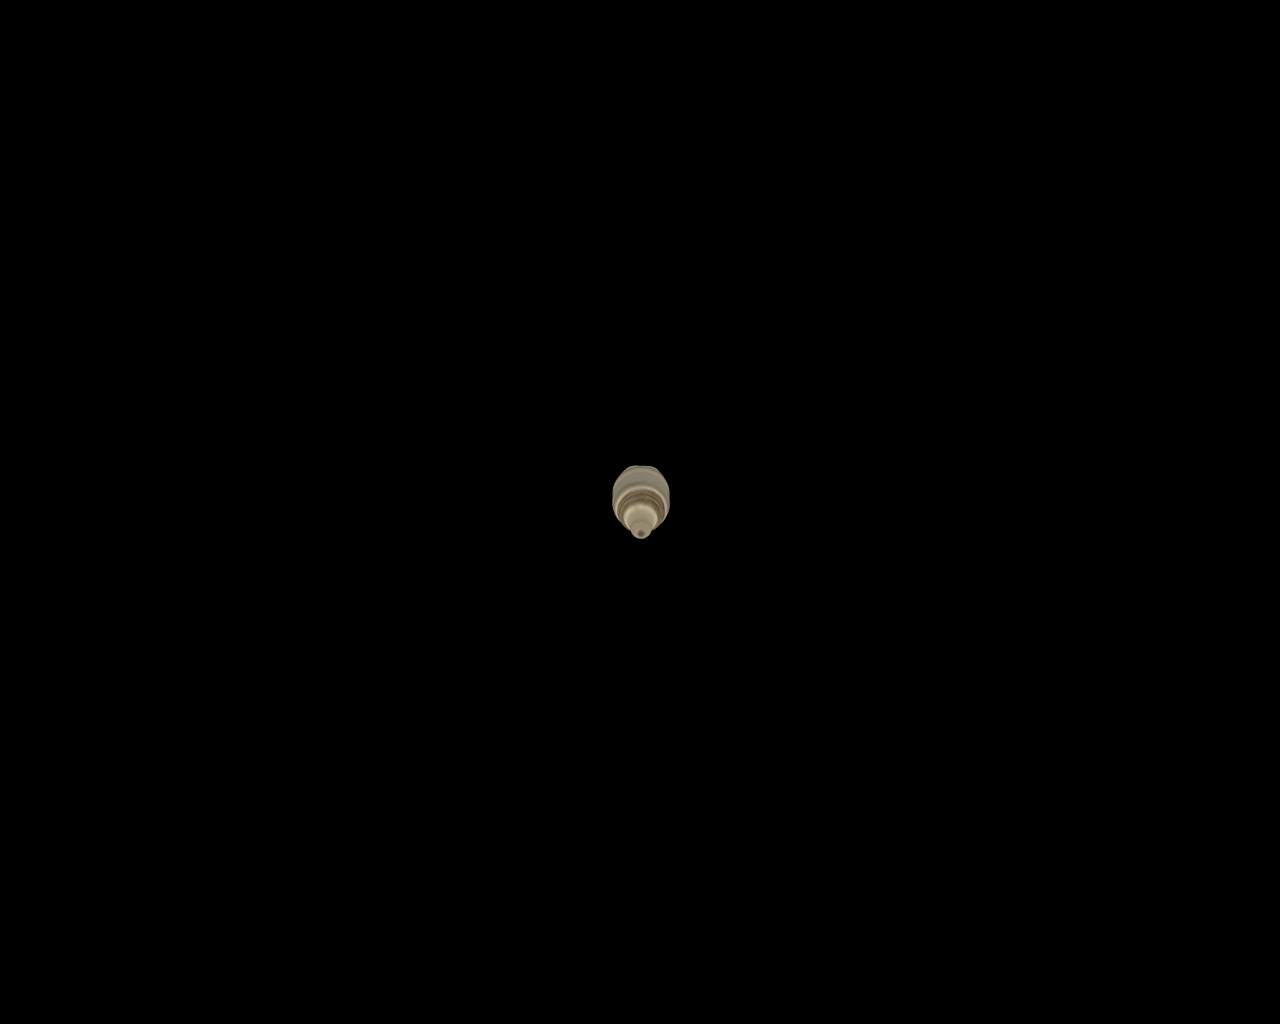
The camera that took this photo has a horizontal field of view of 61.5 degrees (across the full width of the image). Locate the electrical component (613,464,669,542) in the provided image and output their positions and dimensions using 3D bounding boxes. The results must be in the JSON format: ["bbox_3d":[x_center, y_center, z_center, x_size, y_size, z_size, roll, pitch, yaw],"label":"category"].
[{"bbox_3d":[0.001,-0.003,0.650,0.035,0.035,0.061,0,30,0],"label":"electrical component"}]
